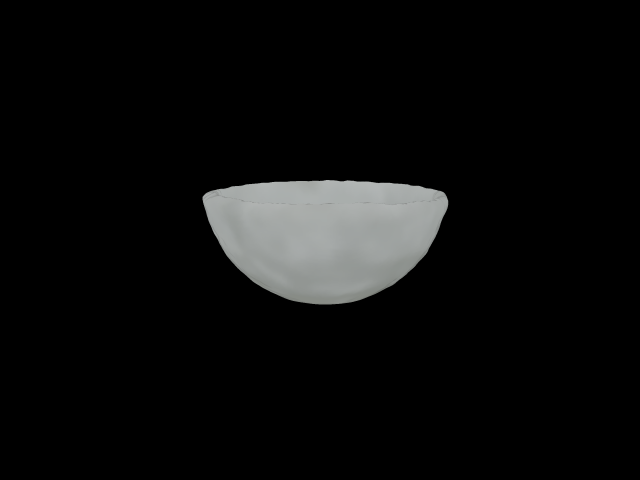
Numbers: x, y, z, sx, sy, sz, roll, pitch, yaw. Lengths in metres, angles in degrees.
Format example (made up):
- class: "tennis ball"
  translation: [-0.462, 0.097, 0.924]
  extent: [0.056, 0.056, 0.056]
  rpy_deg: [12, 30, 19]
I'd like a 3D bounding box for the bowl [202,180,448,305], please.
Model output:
- class: "bowl"
  translation: [0.004, 0.001, 0.400]
  extent: [0.167, 0.075, 0.167]
  rpy_deg: [0, 11, 0]
